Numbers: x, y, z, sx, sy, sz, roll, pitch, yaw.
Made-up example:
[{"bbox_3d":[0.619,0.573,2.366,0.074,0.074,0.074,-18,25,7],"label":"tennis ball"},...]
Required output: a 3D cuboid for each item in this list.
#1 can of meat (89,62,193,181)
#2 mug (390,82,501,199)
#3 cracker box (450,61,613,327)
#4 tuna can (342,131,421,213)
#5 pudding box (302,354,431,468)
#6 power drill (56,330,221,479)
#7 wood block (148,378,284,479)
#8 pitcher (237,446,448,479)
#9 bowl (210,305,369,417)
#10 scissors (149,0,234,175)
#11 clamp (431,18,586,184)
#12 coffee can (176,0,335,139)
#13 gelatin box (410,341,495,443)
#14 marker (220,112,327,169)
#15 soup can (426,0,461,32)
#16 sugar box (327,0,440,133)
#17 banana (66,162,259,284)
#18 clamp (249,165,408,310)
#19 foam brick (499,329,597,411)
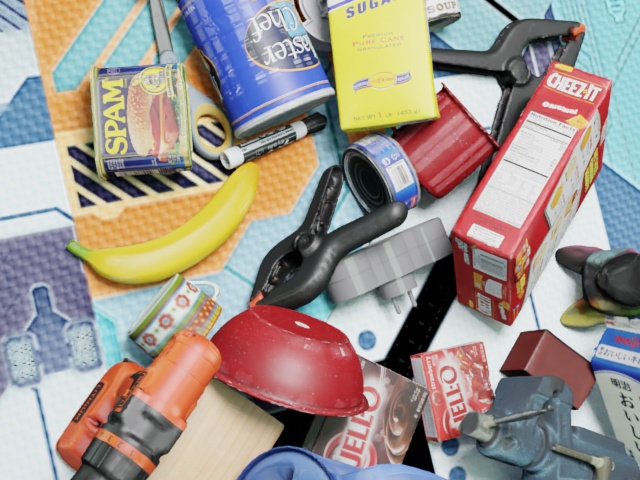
[{"bbox_3d":[-0.160,-0.109,0.966,0.084,0.057,0.102,-4,84,-3],"label":"can of meat"},{"bbox_3d":[0.113,-0.103,1.055,0.081,0.093,0.117,-42,110,11],"label":"mug"},{"bbox_3d":[0.208,-0.043,1.054,0.072,0.164,0.213,25,70,21],"label":"cracker box"},{"bbox_3d":[0.058,-0.061,1.041,0.033,0.086,0.086,-30,94,-21],"label":"tuna can"},{"bbox_3d":[0.043,0.176,1.027,0.090,0.039,0.113,28,74,-16],"label":"pudding box"},{"bbox_3d":[-0.164,0.160,0.870,0.057,0.188,0.184,41,69,-12],"label":"power drill"},{"bbox_3d":[-0.131,0.223,0.926,0.090,0.091,0.206,37,71,-13],"label":"wood block"},{"bbox_3d":[0.048,0.257,0.921,0.242,0.149,0.145,23,81,-45],"label":"pitcher"},{"bbox_3d":[-0.026,0.099,0.941,0.162,0.162,0.055,15,98,-19],"label":"bowl"},{"bbox_3d":[-0.126,-0.160,1.021,0.096,0.016,0.202,6,81,-19],"label":"scissors"},{"bbox_3d":[0.206,-0.165,1.139,0.209,0.036,0.164,-28,95,-18],"label":"clamp"},{"bbox_3d":[-0.060,-0.179,1.002,0.102,0.103,0.140,-25,92,-22],"label":"coffee can"},{"bbox_3d":[0.136,0.152,1.071,0.073,0.030,0.089,-10,86,-22],"label":"gelatin box"},{"bbox_3d":[-0.042,-0.098,1.036,0.120,0.020,0.020,-26,92,-29],"label":"marker"},{"bbox_3d":[0.100,-0.268,1.096,0.068,0.069,0.102,-16,89,-22],"label":"soup can"},{"bbox_3d":[0.057,-0.195,1.004,0.093,0.048,0.176,-7,91,10],"label":"sugar box"},{"bbox_3d":[-0.130,-0.008,0.988,0.197,0.037,0.069,-26,92,-22],"label":"banana"},{"bbox_3d":[-0.007,0.001,1.015,0.171,0.120,0.039,-41,125,-2],"label":"clamp"},{"bbox_3d":[0.237,0.134,1.101,0.078,0.053,0.051,36,72,-12],"label":"foam brick"}]
